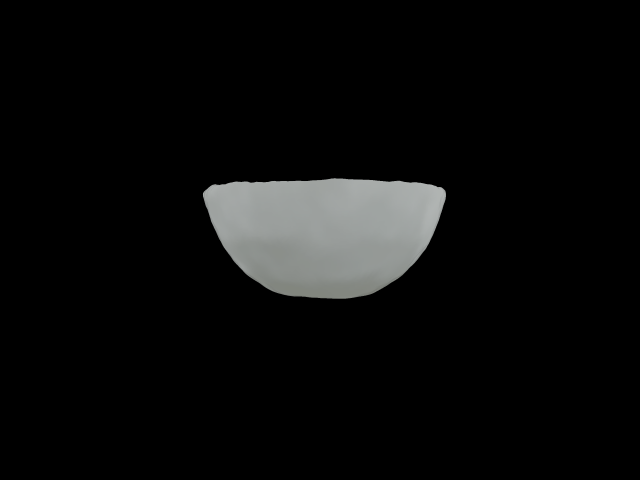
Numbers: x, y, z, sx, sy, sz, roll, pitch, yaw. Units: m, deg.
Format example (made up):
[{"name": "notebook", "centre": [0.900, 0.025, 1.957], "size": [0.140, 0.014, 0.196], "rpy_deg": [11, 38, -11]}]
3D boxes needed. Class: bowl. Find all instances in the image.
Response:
[{"name": "bowl", "centre": [0.004, 0.001, 0.400], "size": [0.167, 0.075, 0.167], "rpy_deg": [0, 0, 0]}]
